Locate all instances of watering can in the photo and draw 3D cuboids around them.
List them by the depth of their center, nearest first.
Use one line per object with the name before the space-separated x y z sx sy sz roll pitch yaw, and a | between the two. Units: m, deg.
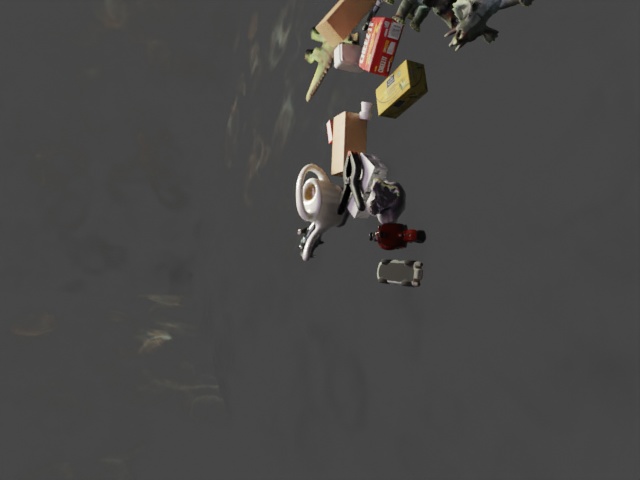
watering can | 0.005 -0.089 1.774 0.103 0.223 0.352 -17 69 44

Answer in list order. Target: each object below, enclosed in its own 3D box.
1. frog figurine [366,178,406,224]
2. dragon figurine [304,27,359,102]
frog figurine | 0.198 -0.107 1.545 0.157 0.122 0.139 58 -162 -72
dragon figurine | 0.058 -0.702 1.937 0.246 0.122 0.405 36 119 52
